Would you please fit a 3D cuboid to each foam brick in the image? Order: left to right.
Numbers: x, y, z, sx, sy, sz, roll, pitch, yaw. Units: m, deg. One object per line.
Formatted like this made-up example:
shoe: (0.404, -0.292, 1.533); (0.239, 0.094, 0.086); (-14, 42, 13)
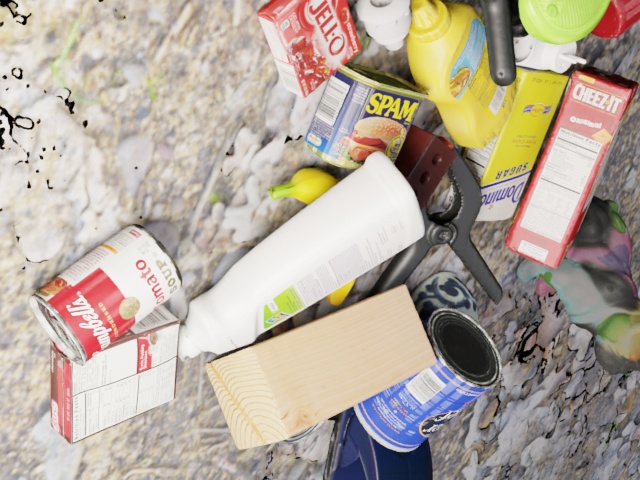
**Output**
foam brick: (0.087, -0.072, 1.064); (0.078, 0.051, 0.053); (-58, 143, 0)

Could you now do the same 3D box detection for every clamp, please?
clamp: (0.117, -0.005, 1.138); (0.164, 0.036, 0.210); (-13, 118, -13)
clamp: (0.170, -0.244, 1.020); (0.120, 0.039, 0.171); (-62, 142, -60)

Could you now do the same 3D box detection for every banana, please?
banana: (0.008, -0.011, 1.035); (0.069, 0.037, 0.197); (-32, 138, -4)

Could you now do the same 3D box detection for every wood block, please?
wood block: (0.005, 0.123, 1.054); (0.205, 0.090, 0.091); (-20, 86, -40)

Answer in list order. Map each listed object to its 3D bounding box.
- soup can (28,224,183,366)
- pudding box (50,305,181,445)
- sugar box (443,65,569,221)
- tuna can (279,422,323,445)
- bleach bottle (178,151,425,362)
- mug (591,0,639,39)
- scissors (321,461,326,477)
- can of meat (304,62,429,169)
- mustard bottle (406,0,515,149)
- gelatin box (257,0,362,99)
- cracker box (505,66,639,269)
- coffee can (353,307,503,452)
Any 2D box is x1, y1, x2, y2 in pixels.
soup can: (-0.168, 0.042, 0.844); (0.102, 0.069, 0.068); (-39, 140, -25)
pudding box: (-0.175, 0.113, 0.913); (0.113, 0.039, 0.090); (-18, 129, -38)
sugar box: (0.205, -0.107, 1.177); (0.093, 0.048, 0.176); (-5, 119, -47)
tuna can: (-0.025, 0.171, 1.128); (0.086, 0.034, 0.086); (-28, 135, -33)
bleach bottle: (-0.027, 0.026, 0.961); (0.250, 0.068, 0.102); (-33, 150, -4)
mug: (0.317, -0.282, 1.153); (0.081, 0.093, 0.117); (-39, 109, -15)
scissors: (0.061, 0.274, 1.316); (0.201, 0.016, 0.096); (-25, 133, -36)
can of meat: (0.040, -0.112, 0.979); (0.101, 0.058, 0.084); (4, 115, -49)
mustard bottle: (0.130, -0.173, 1.031); (0.191, 0.058, 0.096); (42, 69, -53)
gelatin box: (-0.007, -0.176, 0.898); (0.073, 0.030, 0.089); (-43, 141, -18)
cracker box: (0.289, -0.088, 1.226); (0.164, 0.072, 0.214); (-29, 140, -68)
coffee can: (0.117, 0.155, 1.176); (0.102, 0.103, 0.141); (-5, 147, -47)
